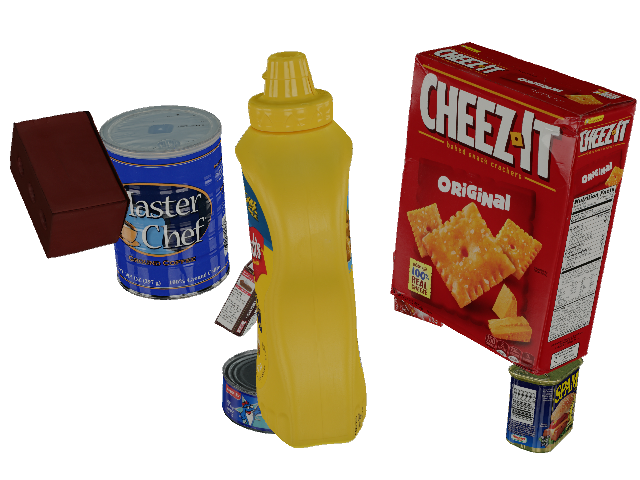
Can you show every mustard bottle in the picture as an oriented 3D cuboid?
[{"bbox_3d":[-0.010,0.001,0.540,0.058,0.192,0.096,-5,21,-5],"label":"mustard bottle"}]

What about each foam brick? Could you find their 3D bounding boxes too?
[{"bbox_3d":[-0.166,-0.037,0.700,0.051,0.078,0.053,-15,-28,-28],"label":"foam brick"}]

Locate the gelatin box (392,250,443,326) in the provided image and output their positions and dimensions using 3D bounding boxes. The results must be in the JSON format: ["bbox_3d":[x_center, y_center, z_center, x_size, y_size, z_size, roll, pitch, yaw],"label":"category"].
[{"bbox_3d":[0.130,0.057,1.359,0.073,0.089,0.030,18,34,35],"label":"gelatin box"}]

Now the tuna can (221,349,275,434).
[{"bbox_3d":[-0.033,0.115,0.817,0.086,0.034,0.086,3,18,-1],"label":"tuna can"}]

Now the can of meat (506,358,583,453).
[{"bbox_3d":[0.242,0.173,1.159,0.058,0.084,0.101,12,16,31],"label":"can of meat"}]

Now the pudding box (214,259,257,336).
[{"bbox_3d":[-0.071,0.051,1.254,0.039,0.090,0.113,31,28,5],"label":"pudding box"}]

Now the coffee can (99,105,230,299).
[{"bbox_3d":[-0.133,-0.034,0.930,0.103,0.140,0.103,-1,28,0],"label":"coffee can"}]

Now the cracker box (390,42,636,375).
[{"bbox_3d":[0.138,-0.026,0.824,0.071,0.214,0.164,-18,34,-36],"label":"cracker box"}]
